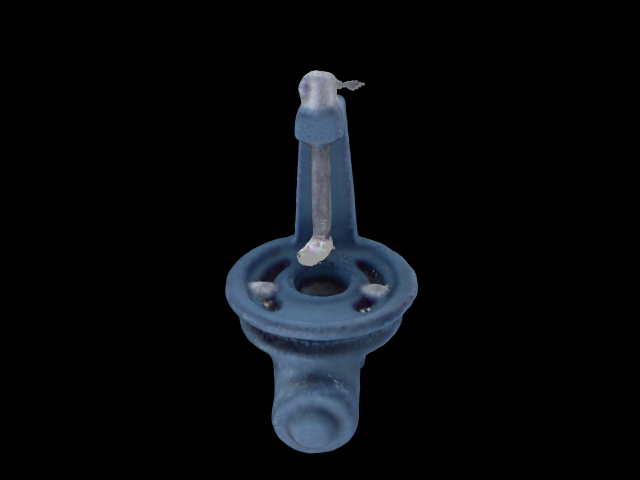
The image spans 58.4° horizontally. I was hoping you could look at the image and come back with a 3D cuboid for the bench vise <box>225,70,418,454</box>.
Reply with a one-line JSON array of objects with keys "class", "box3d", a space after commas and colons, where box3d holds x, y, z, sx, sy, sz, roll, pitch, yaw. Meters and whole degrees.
[{"class": "bench vise", "box3d": [-0.008, 0.002, 0.397, 0.122, 0.220, 0.207, -3, 11, -14]}]
